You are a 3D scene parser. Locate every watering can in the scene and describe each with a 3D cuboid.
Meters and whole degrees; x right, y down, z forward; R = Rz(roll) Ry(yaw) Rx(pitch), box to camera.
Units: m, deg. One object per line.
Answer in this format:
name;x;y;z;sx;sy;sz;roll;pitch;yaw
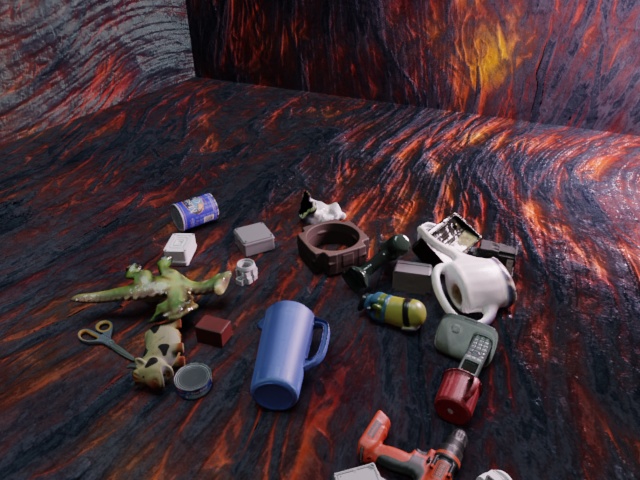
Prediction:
watering can;0.414;0.091;1.458;0.225;0.101;0.355;-5;54;-13

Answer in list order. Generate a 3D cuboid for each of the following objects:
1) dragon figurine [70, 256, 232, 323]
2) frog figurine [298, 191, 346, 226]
dragon figurine;-0.438;0.149;1.382;0.413;0.120;0.245;-17;23;-25
frog figurine;0.006;-0.094;1.860;0.158;0.122;0.139;23;6;-34
